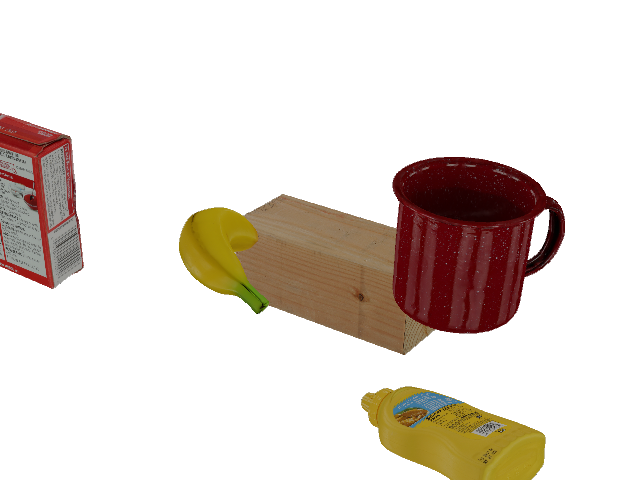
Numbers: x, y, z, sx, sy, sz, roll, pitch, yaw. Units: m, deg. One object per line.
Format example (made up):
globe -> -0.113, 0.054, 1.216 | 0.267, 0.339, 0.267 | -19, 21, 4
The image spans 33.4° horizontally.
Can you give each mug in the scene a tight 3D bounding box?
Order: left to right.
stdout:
mug -> 0.099, 0.002, 0.667 | 0.117, 0.081, 0.093 | -9, 31, -20

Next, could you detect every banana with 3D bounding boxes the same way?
banana -> -0.076, 0.006, 0.812 | 0.037, 0.069, 0.198 | -41, 15, 8

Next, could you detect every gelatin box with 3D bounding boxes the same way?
gelatin box -> -0.172, -0.026, 0.600 | 0.073, 0.089, 0.030 | 19, 36, 25

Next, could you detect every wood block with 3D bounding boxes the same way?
wood block -> 0.020, 0.031, 1.095 | 0.206, 0.091, 0.090 | 18, 31, 29

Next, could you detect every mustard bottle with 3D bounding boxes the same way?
mustard bottle -> 0.114, 0.185, 1.034 | 0.096, 0.058, 0.192 | -18, 25, -41
